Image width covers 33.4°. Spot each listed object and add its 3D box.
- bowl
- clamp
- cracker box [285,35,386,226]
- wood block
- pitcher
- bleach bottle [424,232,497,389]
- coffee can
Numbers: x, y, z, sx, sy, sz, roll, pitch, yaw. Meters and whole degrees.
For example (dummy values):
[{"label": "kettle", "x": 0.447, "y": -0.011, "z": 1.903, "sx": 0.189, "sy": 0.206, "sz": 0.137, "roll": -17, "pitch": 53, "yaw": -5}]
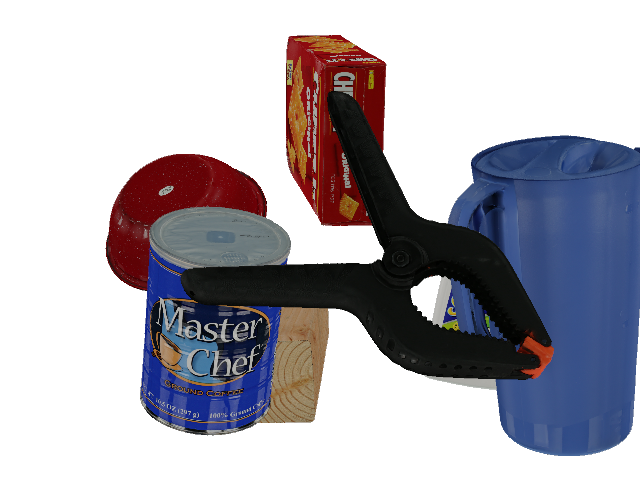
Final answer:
[{"label": "bowl", "x": -0.134, "y": -0.030, "z": 0.993, "sx": 0.162, "sy": 0.162, "sz": 0.055, "roll": 0, "pitch": -41, "yaw": 20}, {"label": "clamp", "x": 0.035, "y": 0.022, "z": 0.624, "sx": 0.210, "sy": 0.164, "sz": 0.036, "roll": 39, "pitch": -19, "yaw": 15}, {"label": "cracker box", "x": 0.011, "y": -0.123, "z": 1.132, "sx": 0.072, "sy": 0.164, "sz": 0.214, "roll": -3, "pitch": 19, "yaw": -9}, {"label": "wood block", "x": -0.043, "y": 0.105, "z": 1.132, "sx": 0.091, "sy": 0.090, "sz": 0.206, "roll": -2, "pitch": 19, "yaw": 5}, {"label": "pitcher", "x": 0.183, "y": 0.046, "z": 0.846, "sx": 0.149, "sy": 0.243, "sz": 0.145, "roll": -2, "pitch": 18, "yaw": 12}, {"label": "bleach bottle", "x": 0.180, "y": 0.040, "z": 1.222, "sx": 0.103, "sy": 0.251, "sz": 0.068, "roll": 9, "pitch": 16, "yaw": 15}, {"label": "coffee can", "x": -0.081, "y": 0.059, "z": 0.800, "sx": 0.102, "sy": 0.140, "sz": 0.103, "roll": 6, "pitch": 25, "yaw": -3}]
